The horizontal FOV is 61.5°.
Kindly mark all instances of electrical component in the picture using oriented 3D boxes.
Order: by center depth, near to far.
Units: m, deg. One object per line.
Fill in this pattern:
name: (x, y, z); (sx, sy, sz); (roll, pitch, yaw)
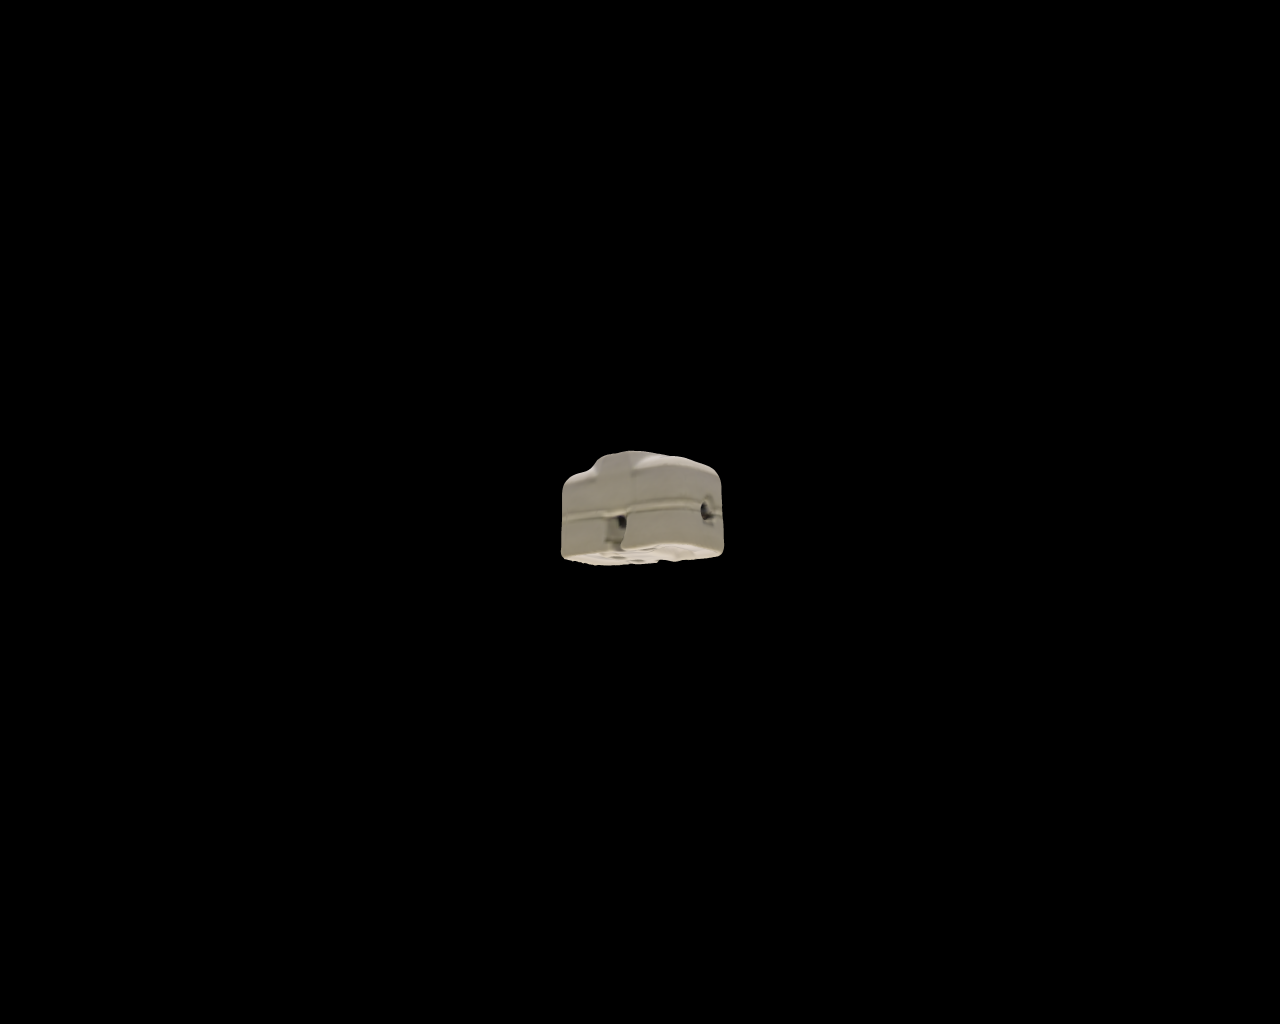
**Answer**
electrical component: (0.001, -0.003, 0.650); (0.095, 0.059, 0.054); (-8, -14, 35)
